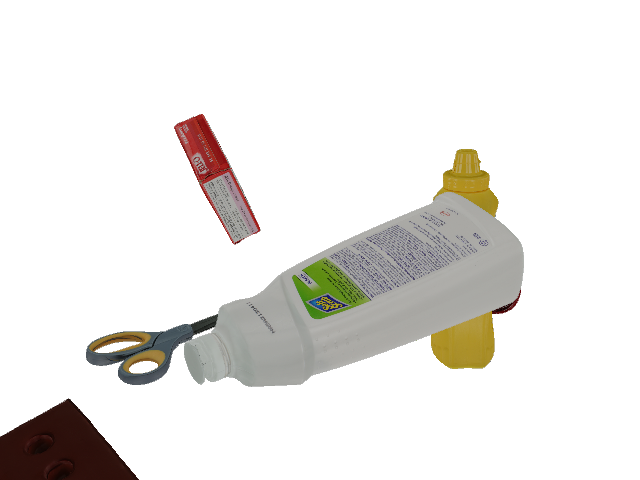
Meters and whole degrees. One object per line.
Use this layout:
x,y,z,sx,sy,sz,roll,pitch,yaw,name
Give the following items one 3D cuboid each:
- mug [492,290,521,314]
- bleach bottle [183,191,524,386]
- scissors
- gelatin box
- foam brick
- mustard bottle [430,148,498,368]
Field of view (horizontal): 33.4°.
0.165,0.052,1.196,0.117,0.081,0.093,7,24,4,mug
0.019,0.040,0.752,0.250,0.068,0.103,-19,36,-27,bleach bottle
-0.145,0.109,1.129,0.201,0.016,0.096,-10,31,-27,scissors
-0.087,-0.051,0.895,0.030,0.073,0.089,-27,-39,-2,gelatin box
-0.120,0.127,0.515,0.052,0.051,0.078,-29,42,-26,foam brick
0.130,0.012,0.966,0.058,0.192,0.096,0,17,4,mustard bottle
